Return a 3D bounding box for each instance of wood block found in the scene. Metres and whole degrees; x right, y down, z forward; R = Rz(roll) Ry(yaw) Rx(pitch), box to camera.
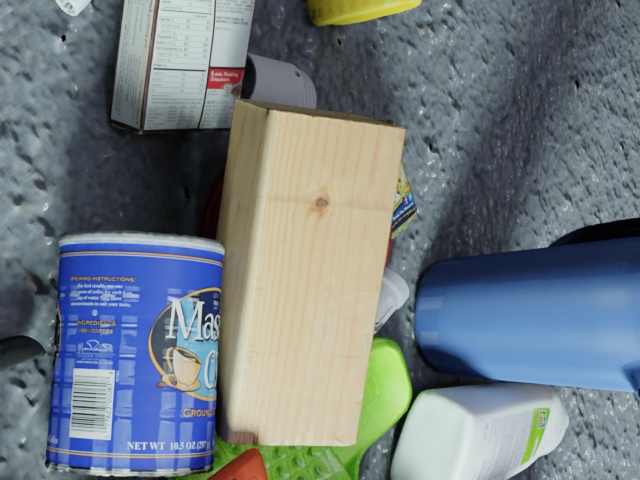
[{"bbox_3d":[-0.016,0.020,0.689,0.090,0.090,0.206,5,100,-21],"label":"wood block"}]

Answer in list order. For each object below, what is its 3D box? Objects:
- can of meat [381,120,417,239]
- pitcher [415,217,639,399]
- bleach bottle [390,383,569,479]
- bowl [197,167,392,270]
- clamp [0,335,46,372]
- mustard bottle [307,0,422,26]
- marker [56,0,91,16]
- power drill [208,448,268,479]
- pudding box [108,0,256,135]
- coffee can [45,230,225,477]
[{"bbox_3d":[0.030,-0.039,0.863,0.101,0.058,0.084,-39,117,-43],"label":"can of meat"},{"bbox_3d":[0.210,0.057,0.917,0.148,0.243,0.145,-4,90,-49],"label":"pitcher"},{"bbox_3d":[0.165,0.183,0.991,0.250,0.068,0.102,7,103,-54],"label":"bleach bottle"},{"bbox_3d":[-0.005,0.001,0.775,0.161,0.055,0.162,-7,106,-27],"label":"bowl"},{"bbox_3d":[-0.225,0.103,0.573,0.171,0.039,0.120,12,60,-42],"label":"clamp"},{"bbox_3d":[0.022,-0.272,0.842,0.058,0.096,0.191,-16,99,-47],"label":"mustard bottle"},{"bbox_3d":[-0.129,-0.194,0.708,0.121,0.020,0.020,-52,125,-24],"label":"marker"},{"bbox_3d":[-0.018,0.221,0.632,0.184,0.057,0.188,-29,79,-43],"label":"power drill"},{"bbox_3d":[-0.092,-0.129,0.721,0.089,0.039,0.113,-8,112,-47],"label":"pudding box"},{"bbox_3d":[-0.113,0.069,0.658,0.102,0.103,0.140,9,80,-48],"label":"coffee can"}]
